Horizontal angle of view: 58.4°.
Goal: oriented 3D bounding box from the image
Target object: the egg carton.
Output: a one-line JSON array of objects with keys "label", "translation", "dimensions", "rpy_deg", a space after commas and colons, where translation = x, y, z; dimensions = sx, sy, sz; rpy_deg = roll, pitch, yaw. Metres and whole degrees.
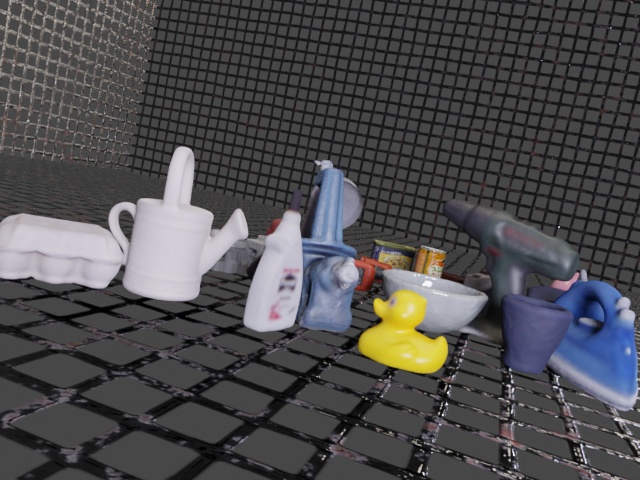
[{"label": "egg carton", "translation": [-0.326, 0.013, 0.713], "dimensions": [0.151, 0.069, 0.107], "rpy_deg": [9, 7, -28]}]

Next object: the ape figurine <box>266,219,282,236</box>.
[{"label": "ape figurine", "translation": [-0.093, 0.000, 1.226], "dimensions": [0.078, 0.092, 0.076], "rpy_deg": [9, 7, -31]}]

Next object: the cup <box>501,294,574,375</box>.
[{"label": "cup", "translation": [0.274, 0.126, 0.774], "dimensions": [0.092, 0.095, 0.117], "rpy_deg": [11, 6, -16]}]

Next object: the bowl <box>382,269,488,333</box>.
[{"label": "bowl", "translation": [0.170, 0.101, 0.893], "dimensions": [0.167, 0.075, 0.167], "rpy_deg": [12, 6, -1]}]

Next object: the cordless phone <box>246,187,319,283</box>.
[{"label": "cordless phone", "translation": [-0.034, -0.006, 0.939], "dimensions": [0.093, 0.185, 0.148], "rpy_deg": [16, 7, 36]}]

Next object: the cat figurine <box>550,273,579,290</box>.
[{"label": "cat figurine", "translation": [0.509, 0.123, 1.188], "dimensions": [0.067, 0.118, 0.128], "rpy_deg": [14, 6, 17]}]

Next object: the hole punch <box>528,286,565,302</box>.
[{"label": "hole punch", "translation": [0.413, 0.134, 1.002], "dimensions": [0.108, 0.091, 0.101], "rpy_deg": [14, 6, 18]}]

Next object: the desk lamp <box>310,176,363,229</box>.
[{"label": "desk lamp", "translation": [0.010, -0.055, 1.373], "dimensions": [0.118, 0.213, 0.203], "rpy_deg": [11, 6, -17]}]

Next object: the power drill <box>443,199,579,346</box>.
[{"label": "power drill", "translation": [0.282, 0.054, 0.921], "dimensions": [0.228, 0.208, 0.076], "rpy_deg": [16, 7, 32]}]

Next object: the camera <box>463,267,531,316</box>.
[{"label": "camera", "translation": [0.364, 0.107, 1.111], "dimensions": [0.136, 0.101, 0.144], "rpy_deg": [17, 8, 40]}]

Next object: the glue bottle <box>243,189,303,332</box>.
[{"label": "glue bottle", "translation": [-0.046, 0.023, 0.696], "dimensions": [0.037, 0.173, 0.078], "rpy_deg": [15, 7, 28]}]

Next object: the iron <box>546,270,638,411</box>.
[{"label": "iron", "translation": [0.387, 0.124, 0.795], "dimensions": [0.118, 0.141, 0.258], "rpy_deg": [13, 6, 4]}]

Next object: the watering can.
[{"label": "watering can", "translation": [-0.185, -0.025, 0.757], "dimensions": [0.173, 0.194, 0.100], "rpy_deg": [10, 6, -24]}]

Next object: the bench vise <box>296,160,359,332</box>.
[{"label": "bench vise", "translation": [0.017, 0.004, 0.780], "dimensions": [0.122, 0.220, 0.206], "rpy_deg": [8, 7, -38]}]

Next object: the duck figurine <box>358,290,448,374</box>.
[{"label": "duck figurine", "translation": [0.102, 0.103, 0.674], "dimensions": [0.104, 0.086, 0.078], "rpy_deg": [15, 6, 21]}]
